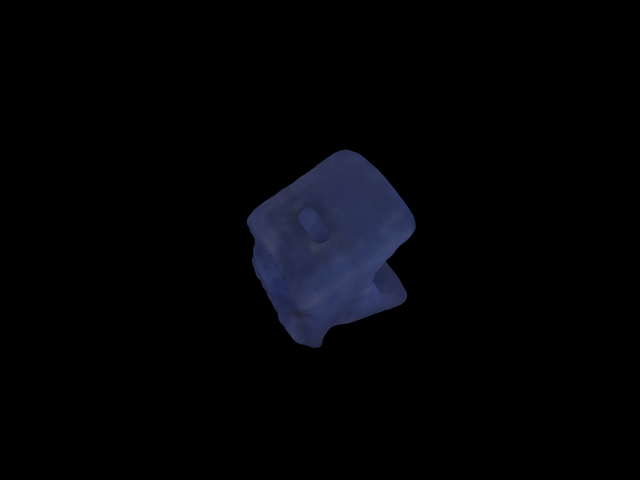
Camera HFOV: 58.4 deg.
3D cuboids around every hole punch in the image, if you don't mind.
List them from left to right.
[{"bbox_3d":[0.004,0.001,0.400,0.101,0.091,0.108,-18,44,-19],"label":"hole punch"}]
